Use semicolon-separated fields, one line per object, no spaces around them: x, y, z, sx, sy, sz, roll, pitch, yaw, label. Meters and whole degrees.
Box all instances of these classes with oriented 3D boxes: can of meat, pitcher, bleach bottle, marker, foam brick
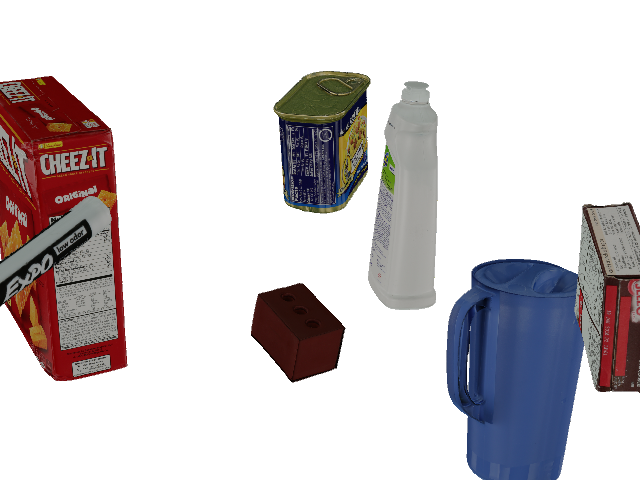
0.004;-0.080;0.859;0.057;0.084;0.102;7;29;18;can of meat
0.217;0.150;1.188;0.149;0.243;0.145;6;16;11;pitcher
0.101;-0.054;1.221;0.068;0.251;0.103;-3;23;-15;bleach bottle
-0.151;0.016;0.525;0.020;0.020;0.120;0;32;41;marker
-0.022;0.085;0.996;0.052;0.051;0.078;-14;39;-32;foam brick

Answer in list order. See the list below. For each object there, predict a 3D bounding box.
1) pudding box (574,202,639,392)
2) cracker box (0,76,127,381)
0.201;0.037;0.731;0.039;0.090;0.113;0;27;4;pudding box
-0.227;-0.012;0.900;0.072;0.214;0.164;-12;28;-27;cracker box
